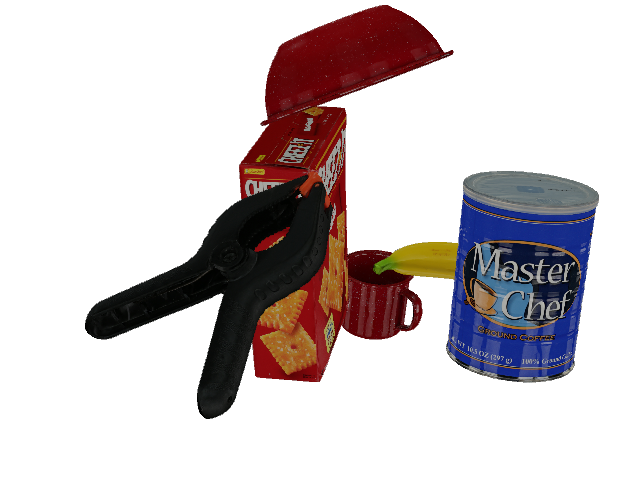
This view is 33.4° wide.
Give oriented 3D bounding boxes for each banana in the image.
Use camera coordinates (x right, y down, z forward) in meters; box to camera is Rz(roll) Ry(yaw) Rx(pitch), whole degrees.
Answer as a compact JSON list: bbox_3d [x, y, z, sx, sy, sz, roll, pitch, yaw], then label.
[{"bbox_3d":[0.156,0.033,1.094,0.198,0.037,0.069,7,37,10],"label":"banana"}]

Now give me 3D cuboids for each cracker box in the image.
[{"bbox_3d":[-0.017,-0.001,1.000,0.072,0.214,0.164,4,26,11],"label":"cracker box"}]

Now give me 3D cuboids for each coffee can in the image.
[{"bbox_3d":[0.156,0.026,0.834,0.103,0.140,0.103,3,18,-1],"label":"coffee can"}]

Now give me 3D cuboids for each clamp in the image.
[{"bbox_3d":[-0.048,0.029,0.643,0.120,0.171,0.039,40,-16,33],"label":"clamp"}]

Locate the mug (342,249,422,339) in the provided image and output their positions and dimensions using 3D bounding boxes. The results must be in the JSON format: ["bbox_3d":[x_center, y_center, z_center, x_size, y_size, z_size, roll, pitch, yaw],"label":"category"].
[{"bbox_3d":[0.075,0.072,1.307,0.117,0.081,0.093,23,33,32],"label":"mug"}]

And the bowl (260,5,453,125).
[{"bbox_3d":[0.019,-0.143,0.839,0.162,0.055,0.162,-21,7,2],"label":"bowl"}]
